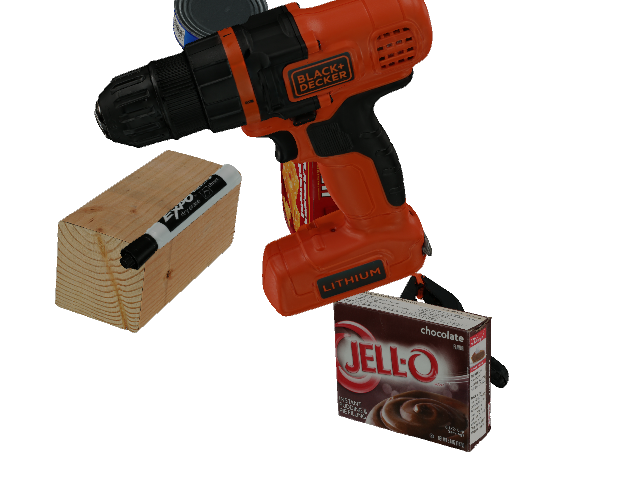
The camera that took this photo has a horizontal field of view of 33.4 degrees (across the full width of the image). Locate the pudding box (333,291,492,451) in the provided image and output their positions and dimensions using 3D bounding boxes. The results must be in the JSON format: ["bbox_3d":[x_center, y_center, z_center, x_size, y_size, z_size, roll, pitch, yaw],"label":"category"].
[{"bbox_3d":[0.064,0.089,0.752,0.114,0.090,0.039,9,21,33],"label":"pudding box"}]

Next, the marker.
[{"bbox_3d":[-0.105,-0.018,0.804,0.020,0.020,0.121,0,35,48],"label":"marker"}]

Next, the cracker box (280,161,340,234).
[{"bbox_3d":[0.003,-0.062,1.172,0.072,0.164,0.214,-5,18,-8],"label":"cracker box"}]

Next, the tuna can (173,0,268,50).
[{"bbox_3d":[-0.092,-0.202,0.977,0.086,0.086,0.034,0,-32,-11],"label":"tuna can"}]

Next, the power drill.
[{"bbox_3d":[-0.017,-0.042,0.611,0.184,0.187,0.057,-17,43,-2],"label":"power drill"}]

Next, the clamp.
[{"bbox_3d":[0.135,0.104,1.162,0.120,0.171,0.039,3,-45,-6],"label":"clamp"}]

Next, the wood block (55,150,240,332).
[{"bbox_3d":[-0.163,-0.006,1.041,0.090,0.091,0.205,17,28,14],"label":"wood block"}]
